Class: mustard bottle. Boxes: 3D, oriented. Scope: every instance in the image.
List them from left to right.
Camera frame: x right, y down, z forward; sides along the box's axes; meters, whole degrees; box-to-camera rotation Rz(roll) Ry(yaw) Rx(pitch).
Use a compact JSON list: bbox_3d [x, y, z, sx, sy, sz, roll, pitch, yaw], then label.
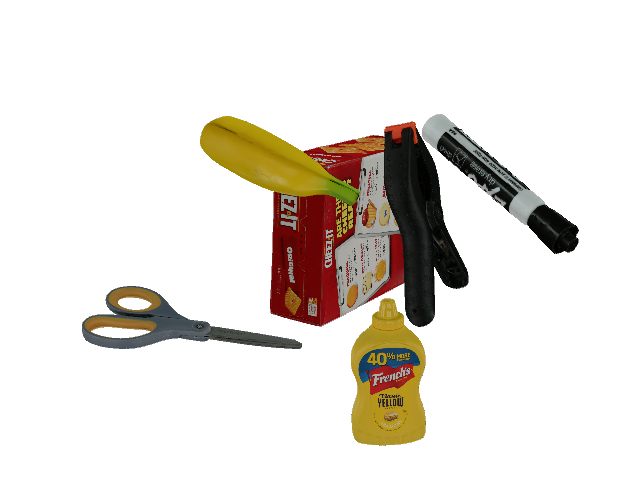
[{"bbox_3d":[0.088,0.167,1.378,0.096,0.192,0.058,-2,16,-2],"label":"mustard bottle"}]

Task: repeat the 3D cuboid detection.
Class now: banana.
[{"bbox_3d":[-0.050,-0.061,0.778,0.069,0.037,0.198,37,-4,-35],"label":"banana"}]

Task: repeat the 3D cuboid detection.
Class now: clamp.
[{"bbox_3d":[0.084,-0.013,0.919,0.039,0.171,0.120,-14,18,22],"label":"clamp"}]

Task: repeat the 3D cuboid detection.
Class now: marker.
[{"bbox_3d":[0.101,-0.033,0.606,0.020,0.020,0.121,0,36,-44],"label":"marker"}]

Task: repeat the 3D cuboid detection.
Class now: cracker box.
[{"bbox_3d":[0.028,-0.018,1.135,0.072,0.164,0.213,10,16,29],"label":"cracker box"}]

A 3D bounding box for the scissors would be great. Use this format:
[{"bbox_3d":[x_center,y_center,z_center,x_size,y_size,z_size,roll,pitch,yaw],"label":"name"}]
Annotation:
[{"bbox_3d":[-0.122,0.074,1.009,0.201,0.016,0.096,0,33,-8],"label":"scissors"}]
